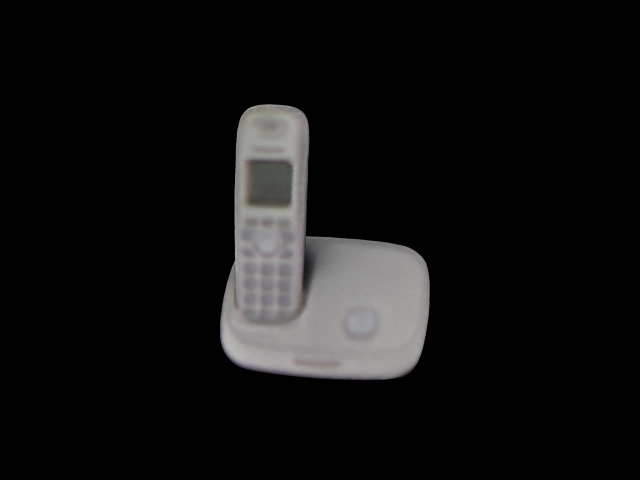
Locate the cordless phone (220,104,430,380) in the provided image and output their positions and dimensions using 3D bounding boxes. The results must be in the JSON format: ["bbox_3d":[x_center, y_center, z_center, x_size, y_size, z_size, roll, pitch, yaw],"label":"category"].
[{"bbox_3d":[0.004,0.001,0.400,0.147,0.185,0.094,2,18,7],"label":"cordless phone"}]
